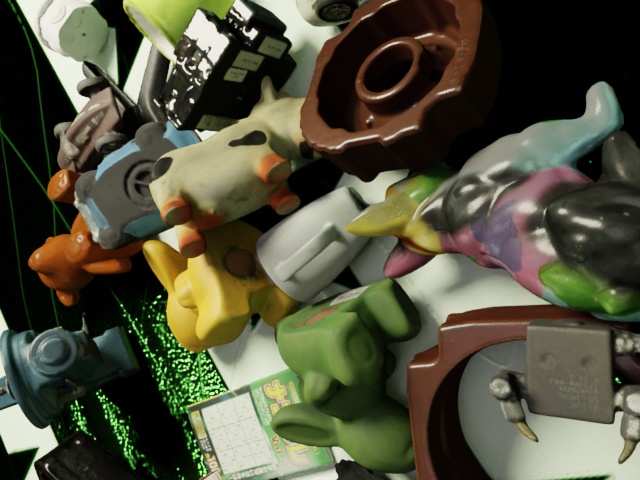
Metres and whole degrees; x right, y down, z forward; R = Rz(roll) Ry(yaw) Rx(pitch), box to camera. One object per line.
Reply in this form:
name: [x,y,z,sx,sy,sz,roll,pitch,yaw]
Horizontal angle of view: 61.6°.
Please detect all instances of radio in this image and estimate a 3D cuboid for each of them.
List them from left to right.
radio: [-0.258,0.347,0.677,0.230,0.073,0.131,21,128,28]

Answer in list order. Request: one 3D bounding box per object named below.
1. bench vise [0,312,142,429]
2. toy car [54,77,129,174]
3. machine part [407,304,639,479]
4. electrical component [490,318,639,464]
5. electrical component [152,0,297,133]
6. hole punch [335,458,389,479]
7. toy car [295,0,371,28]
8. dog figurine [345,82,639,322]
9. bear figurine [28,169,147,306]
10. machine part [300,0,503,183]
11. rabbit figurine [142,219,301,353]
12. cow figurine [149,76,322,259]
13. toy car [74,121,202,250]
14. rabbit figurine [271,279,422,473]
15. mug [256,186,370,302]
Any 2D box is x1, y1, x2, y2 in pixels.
bench vise: [-0.351,0.171,0.648,0.129,0.241,0.223,67,162,3]
toy car: [-0.296,-0.130,0.680,0.202,0.053,0.089,-20,85,53]
machine part: [0.179,0.153,0.419,0.202,0.087,0.201,-8,89,30]
electrical component: [0.165,0.093,0.348,0.102,0.045,0.078,6,98,31]
electrical component: [-0.090,-0.173,0.547,0.058,0.115,0.134,47,114,16]
hole punch: [0.048,0.285,0.490,0.142,0.116,0.092,8,137,57]
toy car: [0.065,-0.256,0.485,0.202,0.056,0.073,-11,81,30]
dog figurine: [0.129,-0.006,0.407,0.219,0.108,0.191,-22,44,28]
bear figurine: [-0.321,0.007,0.692,0.196,0.132,0.120,-26,76,23]
machine part: [0.066,-0.134,0.452,0.179,0.056,0.179,-21,54,31]
rabbit figurine: [-0.126,0.057,0.585,0.162,0.122,0.173,50,135,12]
cow figurine: [-0.071,-0.081,0.522,0.195,0.085,0.127,-28,55,-9]
toy car: [-0.183,-0.057,0.603,0.162,0.103,0.109,-32,89,8]
rabbit figurine: [0.026,0.145,0.497,0.159,0.121,0.170,-22,96,31]
mug: [-0.001,-0.002,0.511,0.107,0.109,0.081,-41,85,16]
